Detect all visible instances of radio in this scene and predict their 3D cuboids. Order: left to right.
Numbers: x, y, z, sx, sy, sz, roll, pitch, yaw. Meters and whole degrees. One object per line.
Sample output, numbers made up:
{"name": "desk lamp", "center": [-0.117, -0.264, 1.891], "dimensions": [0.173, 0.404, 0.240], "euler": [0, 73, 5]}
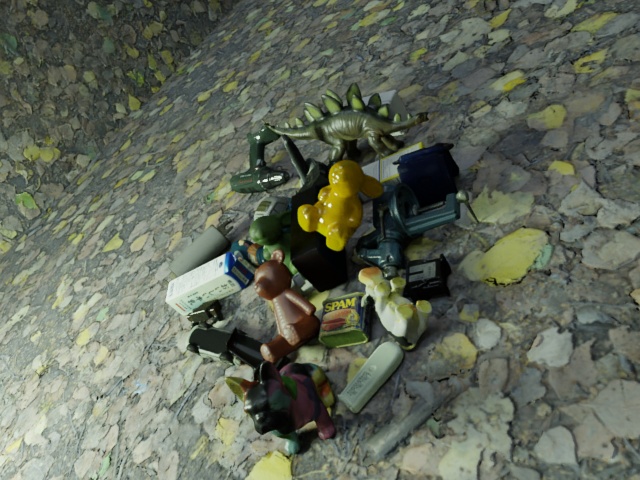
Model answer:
{"name": "radio", "center": [-0.002, -0.004, 1.201], "dimensions": [0.073, 0.131, 0.230], "euler": [-24, 39, 20]}

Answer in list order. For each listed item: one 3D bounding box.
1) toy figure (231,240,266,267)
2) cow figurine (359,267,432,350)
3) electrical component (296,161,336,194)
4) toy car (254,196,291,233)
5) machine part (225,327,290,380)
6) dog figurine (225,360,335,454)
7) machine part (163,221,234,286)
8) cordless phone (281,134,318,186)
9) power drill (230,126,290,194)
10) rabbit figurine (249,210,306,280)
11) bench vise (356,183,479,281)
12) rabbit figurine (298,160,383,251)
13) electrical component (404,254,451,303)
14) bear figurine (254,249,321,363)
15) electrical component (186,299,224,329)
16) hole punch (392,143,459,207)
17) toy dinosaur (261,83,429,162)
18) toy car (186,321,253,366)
{"name": "toy figure", "center": [-0.168, 0.036, 1.358], "dimensions": [0.155, 0.064, 0.058], "euler": [14, 75, 49]}
{"name": "cow figurine", "center": [0.129, 0.121, 0.987], "dimensions": [0.068, 0.098, 0.168], "euler": [-14, 35, -25]}
{"name": "electrical component", "center": [0.021, -0.124, 1.291], "dimensions": [0.134, 0.115, 0.058], "euler": [-51, 30, 31]}
{"name": "toy car", "center": [-0.119, -0.059, 1.390], "dimensions": [0.109, 0.102, 0.161], "euler": [7, 53, 46]}
{"name": "machine part", "center": [-0.136, 0.237, 1.103], "dimensions": [0.139, 0.039, 0.084], "euler": [30, 75, 23]}
{"name": "dog figurine", "center": [-0.065, 0.253, 0.905], "dimensions": [0.108, 0.219, 0.192], "euler": [-23, 40, 16]}
{"name": "machine part", "center": [-0.333, 0.041, 1.488], "dimensions": [0.243, 0.079, 0.079], "euler": [-45, 36, -10]}
{"name": "cordless phone", "center": [-0.038, -0.181, 1.382], "dimensions": [0.089, 0.184, 0.147], "euler": [-29, 36, 6]}
{"name": "power drill", "center": [-0.169, -0.237, 1.624], "dimensions": [0.232, 0.086, 0.207], "euler": [-14, 66, 37]}
{"name": "rabbit figurine", "center": [-0.089, 0.000, 1.239], "dimensions": [0.121, 0.170, 0.159], "euler": [-11, 45, 32]}
{"name": "bench vise", "center": [0.186, -0.033, 1.085], "dimensions": [0.241, 0.128, 0.224], "euler": [-19, 42, 32]}
{"name": "rabbit figurine", "center": [0.054, -0.086, 1.075], "dimensions": [0.162, 0.173, 0.122], "euler": [-28, 53, -33]}
{"name": "electrical component", "center": [0.187, 0.077, 1.022], "dimensions": [0.119, 0.047, 0.075], "euler": [-12, 43, 30]}
{"name": "bear figurine", "center": [-0.084, 0.125, 1.078], "dimensions": [0.120, 0.196, 0.132], "euler": [-40, -13, 34]}
{"name": "electrical component", "center": [-0.282, 0.185, 1.318], "dimensions": [0.102, 0.045, 0.078], "euler": [-19, 12, 21]}
{"name": "hole punch", "center": [0.235, -0.135, 1.160], "dimensions": [0.142, 0.115, 0.092], "euler": [-11, 52, 33]}
{"name": "toy dinosaur", "center": [0.054, -0.294, 1.401], "dimensions": [0.472, 0.198, 0.105], "euler": [-5, 27, 31]}
{"name": "toy car", "center": [-0.226, 0.232, 1.204], "dimensions": [0.202, 0.056, 0.073], "euler": [3, 59, 39]}
